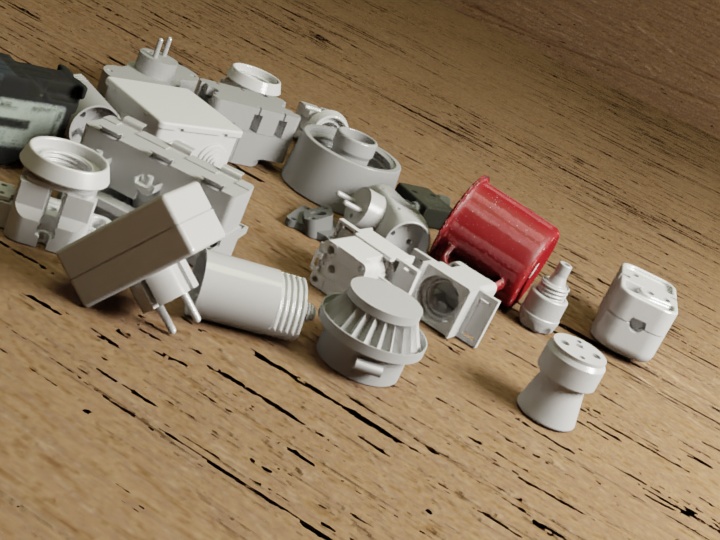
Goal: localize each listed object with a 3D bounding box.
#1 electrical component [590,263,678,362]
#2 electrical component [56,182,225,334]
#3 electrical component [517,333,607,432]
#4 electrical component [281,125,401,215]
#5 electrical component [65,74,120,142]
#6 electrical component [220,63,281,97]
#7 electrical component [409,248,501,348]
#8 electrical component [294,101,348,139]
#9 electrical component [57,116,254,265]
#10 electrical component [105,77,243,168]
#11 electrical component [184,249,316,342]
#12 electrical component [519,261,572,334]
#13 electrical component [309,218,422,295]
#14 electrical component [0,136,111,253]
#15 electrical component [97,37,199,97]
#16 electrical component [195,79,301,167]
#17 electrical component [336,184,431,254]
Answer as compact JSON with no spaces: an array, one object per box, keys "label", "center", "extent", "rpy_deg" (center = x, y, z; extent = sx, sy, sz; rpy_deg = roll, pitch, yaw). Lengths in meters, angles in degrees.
[{"label":"electrical component","center":[0.242,0.040,0.949],"extent":[0.054,0.059,0.095],"rpy_deg":[27,20,6]},{"label":"electrical component","center":[-0.121,0.001,0.638],"extent":[0.075,0.083,0.047],"rpy_deg":[63,22,-6]},{"label":"electrical component","center":[0.141,0.078,0.751],"extent":[0.045,0.055,0.045],"rpy_deg":[21,21,-8]},{"label":"electrical component","center":[-0.013,-0.099,1.008],"extent":[0.108,0.060,0.108],"rpy_deg":[21,20,-8]},{"label":"electrical component","center":[-0.229,-0.130,0.871],"extent":[0.043,0.043,0.081],"rpy_deg":[6,27,-40]},{"label":"electrical component","center":[-0.114,-0.171,1.081],"extent":[0.058,0.057,0.078],"rpy_deg":[-1,32,-48]},{"label":"electrical component","center":[0.072,0.020,0.837],"extent":[0.081,0.042,0.064],"rpy_deg":[34,21,23]},{"label":"electrical component","center":[-0.040,-0.147,1.120],"extent":[0.066,0.048,0.055],"rpy_deg":[13,15,-27]},{"label":"electrical component","center":[-0.142,-0.057,0.759],"extent":[0.121,0.063,0.078],"rpy_deg":[26,20,6]},{"label":"electrical component","center":[-0.163,-0.118,0.906],"extent":[0.100,0.048,0.100],"rpy_deg":[0,31,-48]},{"label":"electrical component","center":[-0.067,0.018,0.686],"extent":[0.081,0.043,0.043],"rpy_deg":[16,22,-20]},{"label":"electrical component","center":[0.159,0.021,0.900],"extent":[0.035,0.061,0.035],"rpy_deg":[21,21,-8]},{"label":"electrical component","center":[0.000,0.000,0.808],"extent":[0.081,0.042,0.064],"rpy_deg":[34,26,27]},{"label":"electrical component","center":[-0.195,-0.049,0.690],"extent":[0.078,0.057,0.058],"rpy_deg":[18,21,-17]},{"label":"electrical component","center":[-0.191,-0.180,0.993],"extent":[0.052,0.073,0.138],"rpy_deg":[27,21,7]},{"label":"electrical component","center":[-0.110,-0.133,0.990],"extent":[0.089,0.055,0.050],"rpy_deg":[9,26,-35]},{"label":"electrical component","center":[0.013,-0.046,0.920],"extent":[0.079,0.043,0.077],"rpy_deg":[27,16,-31]}]
